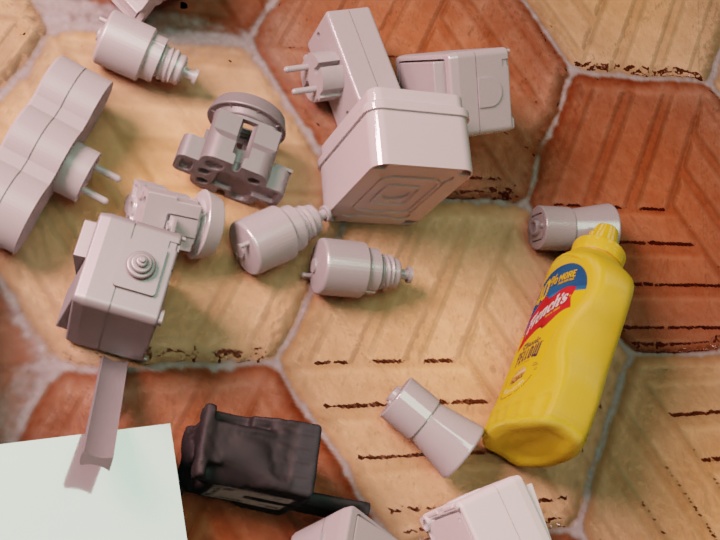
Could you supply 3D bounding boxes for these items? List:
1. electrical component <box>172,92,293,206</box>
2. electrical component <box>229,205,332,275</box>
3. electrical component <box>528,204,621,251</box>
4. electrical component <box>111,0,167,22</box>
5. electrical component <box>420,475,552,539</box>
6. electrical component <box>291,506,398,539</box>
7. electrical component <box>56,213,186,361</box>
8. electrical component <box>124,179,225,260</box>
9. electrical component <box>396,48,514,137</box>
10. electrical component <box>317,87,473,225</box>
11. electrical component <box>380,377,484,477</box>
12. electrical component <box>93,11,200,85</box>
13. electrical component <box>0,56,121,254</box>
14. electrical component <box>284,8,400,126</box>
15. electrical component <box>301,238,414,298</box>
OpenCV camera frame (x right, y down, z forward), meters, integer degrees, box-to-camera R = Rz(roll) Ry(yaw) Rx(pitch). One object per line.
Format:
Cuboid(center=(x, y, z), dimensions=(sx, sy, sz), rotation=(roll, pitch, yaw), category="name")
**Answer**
Cuboid(center=(-0.084, -0.087, 0.754), dimensions=(0.078, 0.058, 0.057), rotation=(21, 66, -13), category="electrical component")
Cuboid(center=(-0.055, -0.026, 0.751), dimensions=(0.078, 0.040, 0.040), rotation=(-26, 81, -29), category="electrical component")
Cuboid(center=(0.165, -0.032, 0.844), dimensions=(0.065, 0.044, 0.044), rotation=(2, 69, -16), category="electrical component")
Cuboid(center=(-0.146, -0.220, 0.774), dimensions=(0.042, 0.081, 0.064), rotation=(47, 32, -1), category="electrical component")
Cuboid(center=(0.095, 0.191, 0.712), dimensions=(0.061, 0.062, 0.096), rotation=(-18, 77, -27), category="electrical component")
Cuboid(center=(-0.003, 0.189, 0.649), dimensions=(0.096, 0.061, 0.061), rotation=(42, 34, -23), category="electrical component")
Cuboid(center=(-0.149, 0.009, 0.666), dimensions=(0.061, 0.096, 0.061), rotation=(17, 64, -11), category="electrical component")
Cuboid(center=(-0.123, -0.034, 0.719), dimensions=(0.055, 0.066, 0.048), rotation=(11, 100, -26), category="electrical component")
Cuboid(center=(0.064, -0.134, 0.817), dimensions=(0.061, 0.096, 0.061), rotation=(-11, 103, -26), category="electrical component")
Cuboid(center=(0.023, -0.078, 0.762), dimensions=(0.078, 0.113, 0.057), rotation=(2, 72, -21), category="electrical component")
Cuboid(center=(0.047, 0.105, 0.740), dimensions=(0.065, 0.044, 0.044), rotation=(39, 60, 2), category="electrical component")
Cuboid(center=(-0.152, -0.153, 0.762), dimensions=(0.078, 0.040, 0.040), rotation=(23, 63, -12), category="electrical component")
Cuboid(center=(-0.194, -0.069, 0.704), dimensions=(0.074, 0.052, 0.138), rotation=(28, 62, -10), category="electrical component")
Cuboid(center=(-0.020, -0.147, 0.810), dimensions=(0.076, 0.047, 0.083), rotation=(-13, 75, -26), category="electrical component")
Cuboid(center=(0.000, 0.000, 0.763), dimensions=(0.078, 0.040, 0.040), rotation=(6, 67, -20), category="electrical component")
